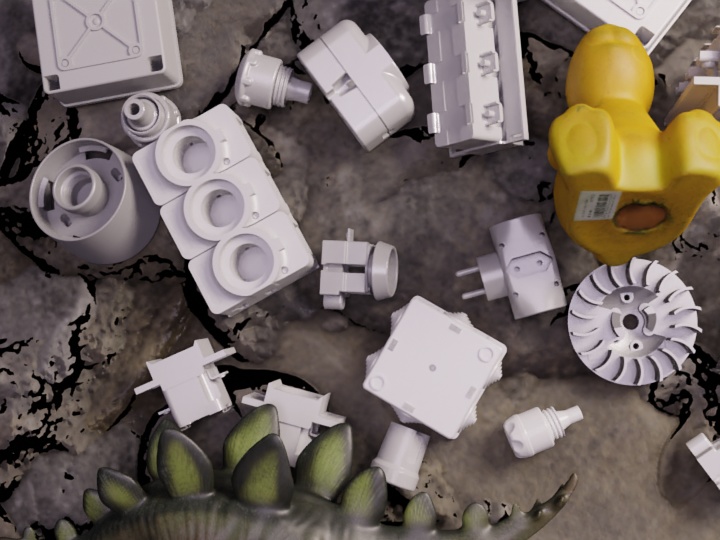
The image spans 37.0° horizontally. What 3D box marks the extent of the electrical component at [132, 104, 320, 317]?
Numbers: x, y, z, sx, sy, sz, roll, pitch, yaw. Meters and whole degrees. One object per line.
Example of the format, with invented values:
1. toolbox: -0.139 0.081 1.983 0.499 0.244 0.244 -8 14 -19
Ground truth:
1. electrical component: -0.110 -0.048 0.885 0.089 0.062 0.150 -29 83 4

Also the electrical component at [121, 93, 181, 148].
1. electrical component: -0.179 -0.127 0.898 0.048 0.062 0.048 0 86 6

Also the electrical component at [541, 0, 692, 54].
1. electrical component: 0.215 -0.241 0.864 0.109 0.056 0.108 38 91 8

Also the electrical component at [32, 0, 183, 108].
1. electrical component: -0.214 -0.202 0.910 0.109 0.056 0.108 -9 85 6

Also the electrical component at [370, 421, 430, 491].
1. electrical component: 0.033 0.150 0.867 0.040 0.040 0.046 20 83 7

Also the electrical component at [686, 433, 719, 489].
1. electrical component: 0.297 0.146 0.834 0.055 0.048 0.066 -38 83 10

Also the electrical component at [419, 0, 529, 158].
1. electrical component: 0.089 -0.158 0.863 0.079 0.063 0.121 -9 84 47

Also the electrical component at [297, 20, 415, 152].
1. electrical component: 0.001 -0.153 0.883 0.059 0.054 0.095 -36 83 3

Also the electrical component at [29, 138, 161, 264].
1. electrical component: -0.226 -0.060 0.910 0.099 0.064 0.099 -4 75 15

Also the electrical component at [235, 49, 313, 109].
1. electrical component: -0.071 -0.155 0.897 0.062 0.048 0.048 15 88 0

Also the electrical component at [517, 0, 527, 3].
1. electrical component: 0.098 -0.254 0.850 0.078 0.113 0.057 0 89 6

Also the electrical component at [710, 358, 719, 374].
1. electrical component: 0.316 0.070 0.839 0.064 0.042 0.081 22 90 4

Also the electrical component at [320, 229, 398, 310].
1. electrical component: 0.000 0.000 0.878 0.055 0.048 0.066 2 86 14

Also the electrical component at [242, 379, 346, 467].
1. electrical component: -0.056 0.126 0.877 0.081 0.042 0.063 14 91 8

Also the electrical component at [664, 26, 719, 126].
1. electrical component: 0.282 -0.138 0.817 0.079 0.121 0.063 3 84 6

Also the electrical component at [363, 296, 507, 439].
1. electrical component: 0.059 0.078 0.864 0.100 0.048 0.099 30 90 8

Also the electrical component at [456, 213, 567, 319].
1. electrical component: 0.118 0.002 0.865 0.079 0.043 0.077 -16 85 5

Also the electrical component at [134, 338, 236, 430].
1. electrical component: -0.139 0.095 0.888 0.081 0.042 0.063 -24 88 5

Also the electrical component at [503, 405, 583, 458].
1. electrical component: 0.147 0.125 0.858 0.061 0.035 0.035 -23 84 2
